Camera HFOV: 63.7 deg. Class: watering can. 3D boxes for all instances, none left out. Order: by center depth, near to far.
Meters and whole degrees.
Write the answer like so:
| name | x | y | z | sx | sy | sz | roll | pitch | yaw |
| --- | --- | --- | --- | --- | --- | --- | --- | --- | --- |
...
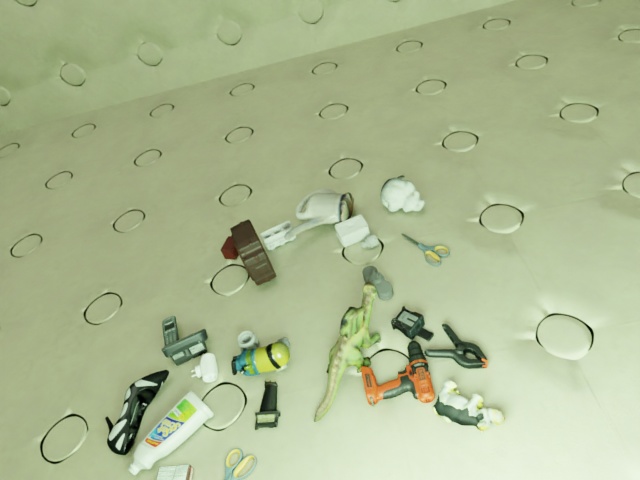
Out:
| name | x | y | z | sx | sy | sz | roll | pitch | yaw |
| --- | --- | --- | --- | --- | --- | --- | --- | --- | --- |
| watering can | 0.006 | -0.098 | 1.955 | 0.224 | 0.102 | 0.356 | 1 | 35 | 19 |

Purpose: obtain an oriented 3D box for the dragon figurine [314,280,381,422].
| name | x | y | z | sx | sy | sz | roll | pitch | yaw |
| --- | --- | --- | --- | --- | --- | --- | --- | --- | --- |
| dragon figurine | 0.073 | 0.285 | 1.447 | 0.122 | 0.237 | 0.419 | 13 | 48 | 24 |

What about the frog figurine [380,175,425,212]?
| name | x | y | z | sx | sy | sz | roll | pitch | yaw |
| --- | --- | --- | --- | --- | --- | --- | --- | --- | --- |
| frog figurine | 0.306 | -0.157 | 1.929 | 0.136 | 0.121 | 0.162 | -48 | 50 | 15 |
